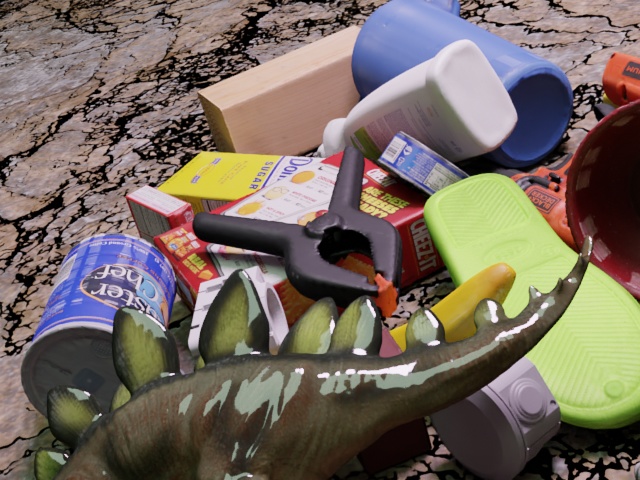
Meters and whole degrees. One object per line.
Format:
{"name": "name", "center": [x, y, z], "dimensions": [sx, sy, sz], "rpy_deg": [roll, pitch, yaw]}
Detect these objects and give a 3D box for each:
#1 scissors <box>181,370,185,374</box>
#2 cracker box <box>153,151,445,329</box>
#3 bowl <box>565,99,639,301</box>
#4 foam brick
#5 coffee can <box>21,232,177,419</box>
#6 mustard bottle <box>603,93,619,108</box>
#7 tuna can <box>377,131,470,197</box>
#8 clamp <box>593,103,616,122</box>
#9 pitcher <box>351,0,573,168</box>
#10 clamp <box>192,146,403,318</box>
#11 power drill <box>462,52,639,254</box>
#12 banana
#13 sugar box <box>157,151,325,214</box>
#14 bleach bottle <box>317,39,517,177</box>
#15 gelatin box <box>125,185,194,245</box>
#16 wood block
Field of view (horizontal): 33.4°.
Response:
{"name": "scissors", "center": [-0.155, 0.102, 0.925], "dimensions": [0.096, 0.016, 0.201], "rpy_deg": [-13, 30, 5]}
{"name": "cracker box", "center": [-0.020, 0.012, 0.950], "dimensions": [0.213, 0.072, 0.164], "rpy_deg": [-25, 32, -16]}
{"name": "bowl", "center": [0.269, -0.032, 0.798], "dimensions": [0.162, 0.162, 0.055], "rpy_deg": [1, 14, 30]}
{"name": "foam brick", "center": [0.040, 0.112, 0.740], "dimensions": [0.051, 0.078, 0.053], "rpy_deg": [-21, 32, -8]}
{"name": "coffee can", "center": [-0.174, 0.072, 0.862], "dimensions": [0.103, 0.103, 0.140], "rpy_deg": [-13, 29, 7]}
{"name": "mustard bottle", "center": [0.375, -0.156, 1.036], "dimensions": [0.191, 0.058, 0.096], "rpy_deg": [-29, 30, -20]}
{"name": "tuna can", "center": [0.094, -0.059, 0.933], "dimensions": [0.034, 0.086, 0.086], "rpy_deg": [-56, 33, 5]}
{"name": "clamp", "center": [0.288, -0.076, 0.959], "dimensions": [0.172, 0.039, 0.120], "rpy_deg": [12, 59, 38]}
{"name": "pitcher", "center": [0.139, -0.154, 1.107], "dimensions": [0.144, 0.149, 0.243], "rpy_deg": [-12, 29, -25]}
{"name": "clamp", "center": [-0.006, 0.001, 0.857], "dimensions": [0.164, 0.036, 0.210], "rpy_deg": [-22, 36, -9]}
{"name": "power drill", "center": [0.228, -0.076, 0.928], "dimensions": [0.187, 0.057, 0.185], "rpy_deg": [-48, 39, -6]}
{"name": "banana", "center": [0.066, 0.068, 0.786], "dimensions": [0.198, 0.037, 0.069], "rpy_deg": [-22, 57, 50]}
{"name": "sugar box", "center": [-0.076, -0.052, 1.114], "dimensions": [0.177, 0.048, 0.093], "rpy_deg": [3, 35, 34]}
{"name": "bleach bottle", "center": [0.072, -0.111, 1.034], "dimensions": [0.068, 0.102, 0.251], "rpy_deg": [-45, 17, -29]}
{"name": "gelatin box", "center": [-0.149, -0.009, 1.052], "dimensions": [0.030, 0.073, 0.089], "rpy_deg": [-33, 32, -28]}
{"name": "wood block", "center": [-0.022, -0.161, 1.225], "dimensions": [0.206, 0.091, 0.090], "rpy_deg": [-26, 29, -14]}
